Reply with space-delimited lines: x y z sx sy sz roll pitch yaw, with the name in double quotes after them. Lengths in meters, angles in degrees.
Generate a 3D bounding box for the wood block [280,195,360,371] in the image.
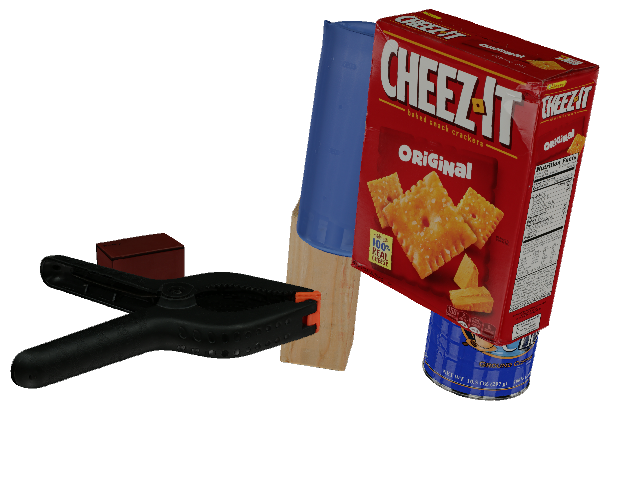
0.004 0.053 1.392 0.090 0.206 0.090 8 23 6 "wood block"

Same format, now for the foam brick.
-0.183 0.028 1.085 0.078 0.051 0.053 -10 21 -28 "foam brick"

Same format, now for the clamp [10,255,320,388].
-0.107 0.047 0.746 0.209 0.036 0.165 -3 25 -13 "clamp"

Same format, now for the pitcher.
0.055 -0.106 1.136 0.145 0.243 0.149 10 17 -4 "pitcher"

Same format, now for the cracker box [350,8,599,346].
0.107 -0.049 0.812 0.071 0.214 0.164 -20 36 -38 "cracker box"

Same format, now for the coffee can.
0.153 0.060 0.979 0.103 0.140 0.103 5 23 -2 "coffee can"
